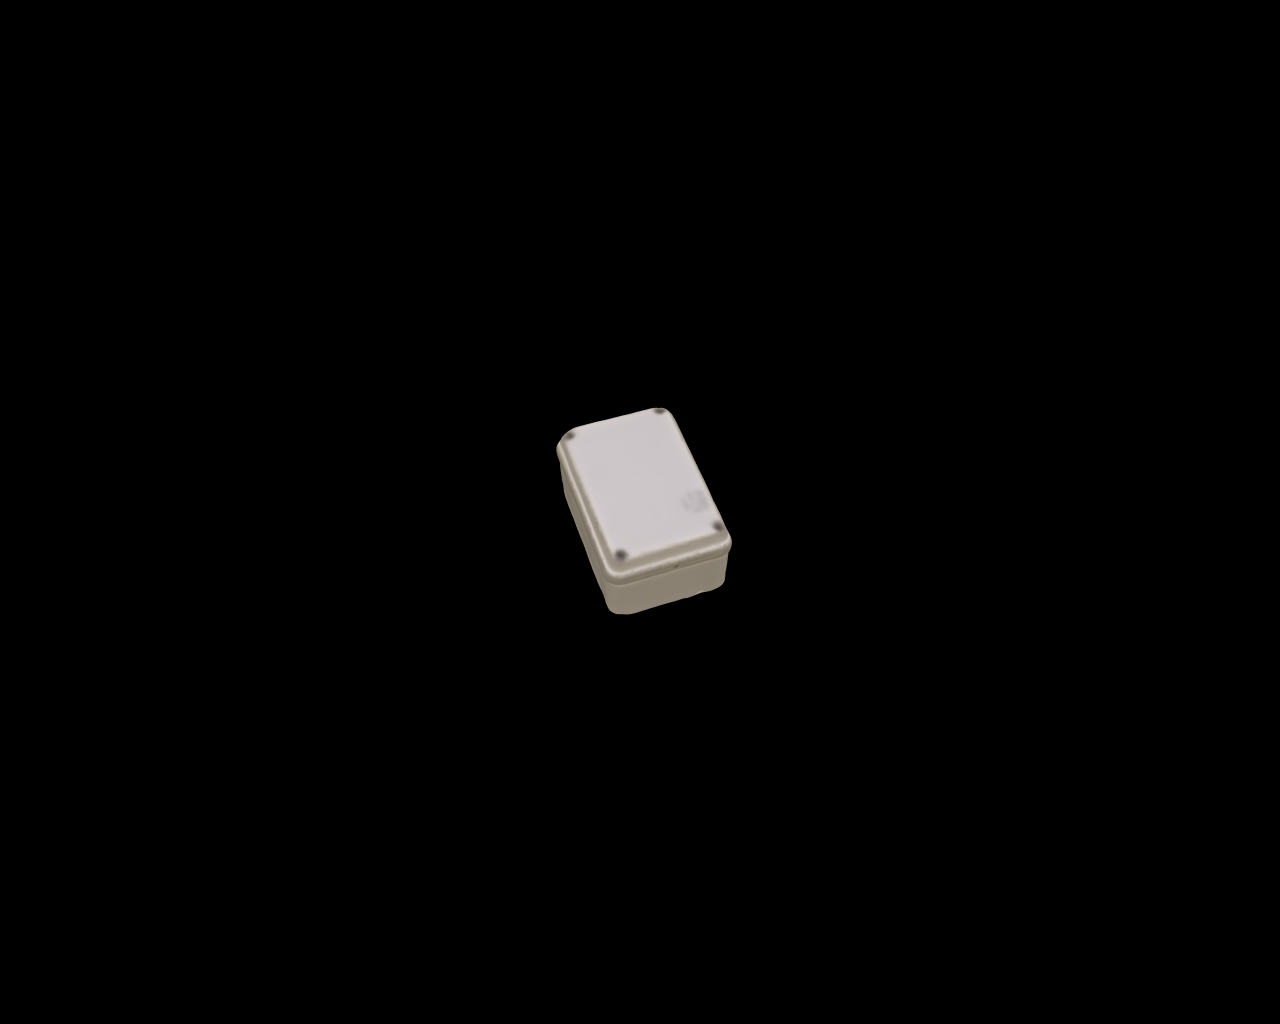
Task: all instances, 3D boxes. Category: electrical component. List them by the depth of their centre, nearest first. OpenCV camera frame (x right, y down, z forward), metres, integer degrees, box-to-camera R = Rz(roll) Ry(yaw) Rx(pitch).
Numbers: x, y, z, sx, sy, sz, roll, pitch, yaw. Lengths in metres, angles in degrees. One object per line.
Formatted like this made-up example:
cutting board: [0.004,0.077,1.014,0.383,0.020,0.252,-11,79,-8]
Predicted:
electrical component: [0.001,-0.003,0.650,0.078,0.113,0.057,-15,-36,-11]
